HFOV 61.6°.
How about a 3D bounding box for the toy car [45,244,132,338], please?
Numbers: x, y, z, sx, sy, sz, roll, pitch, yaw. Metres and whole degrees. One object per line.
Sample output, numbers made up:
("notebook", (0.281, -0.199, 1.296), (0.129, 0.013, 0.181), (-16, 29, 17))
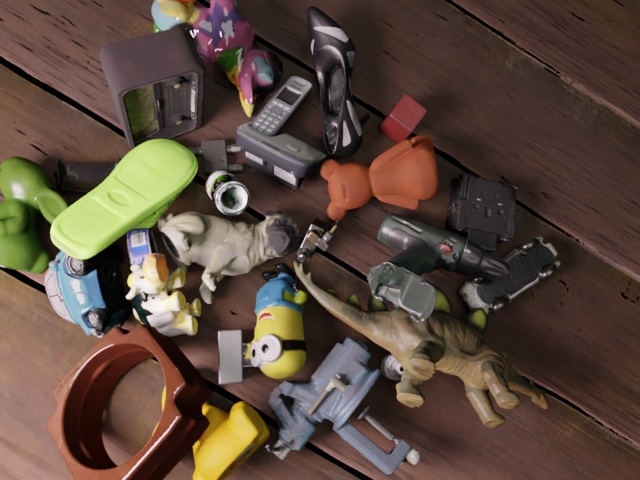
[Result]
("toy car", (-0.364, 0.071, 0.830), (0.103, 0.109, 0.161), (-10, 94, 12))

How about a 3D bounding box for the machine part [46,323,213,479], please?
("machine part", (-0.271, 0.241, 0.771), (0.201, 0.087, 0.201), (38, 84, 33))

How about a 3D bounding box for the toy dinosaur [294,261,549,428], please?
("toy dinosaur", (0.166, 0.162, 0.858), (0.471, 0.105, 0.199), (24, 35, -9))

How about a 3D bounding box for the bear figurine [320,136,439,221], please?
("bear figurine", (0.106, -0.104, 0.936), (0.196, 0.132, 0.120), (-11, 103, 14))

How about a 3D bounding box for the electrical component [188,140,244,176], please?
("electrical component", (-0.181, -0.140, 0.927), (0.094, 0.021, 0.063), (-4, 82, -11))

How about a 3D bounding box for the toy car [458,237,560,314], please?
("toy car", (0.343, 0.065, 0.967), (0.202, 0.056, 0.073), (-30, 80, -14))

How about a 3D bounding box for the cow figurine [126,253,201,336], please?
("cow figurine", (-0.249, 0.084, 0.813), (0.098, 0.167, 0.068), (-8, 46, 6))

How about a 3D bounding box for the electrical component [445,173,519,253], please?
("electrical component", (0.293, -0.045, 0.974), (0.115, 0.058, 0.134), (9, 79, -6))

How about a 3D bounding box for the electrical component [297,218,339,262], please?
("electrical component", (-0.002, -0.002, 0.900), (0.045, 0.102, 0.078), (25, 100, 1))

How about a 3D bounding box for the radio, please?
("radio", (-0.249, -0.223, 0.825), (0.131, 0.229, 0.073), (-23, 86, -17))

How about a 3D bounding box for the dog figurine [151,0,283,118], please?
("dog figurine", (-0.170, -0.317, 0.916), (0.192, 0.108, 0.219), (-17, 87, -13))

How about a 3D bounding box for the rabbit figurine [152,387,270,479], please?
("rabbit figurine", (-0.184, 0.282, 0.828), (0.162, 0.121, 0.173), (-42, 76, -4))

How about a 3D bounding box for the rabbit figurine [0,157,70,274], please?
("rabbit figurine", (-0.454, -0.042, 0.814), (0.159, 0.121, 0.170), (13, 79, -9))

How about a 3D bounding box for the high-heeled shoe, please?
("high-heeled shoe", (0.009, -0.267, 0.927), (0.145, 0.086, 0.248), (-44, 110, -40))

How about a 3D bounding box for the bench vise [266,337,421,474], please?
("bench vise", (0.043, 0.284, 0.842), (0.241, 0.128, 0.223), (37, 68, 10))

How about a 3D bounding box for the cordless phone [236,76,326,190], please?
("cordless phone", (-0.041, -0.193, 0.924), (0.147, 0.088, 0.184), (28, 69, 13))

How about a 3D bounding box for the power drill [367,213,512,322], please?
("power drill", (0.184, 0.042, 0.871), (0.232, 0.085, 0.207), (28, 42, 17))

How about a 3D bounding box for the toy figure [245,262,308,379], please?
("toy figure", (-0.061, 0.128, 0.855), (0.089, 0.082, 0.180), (14, 53, -16))

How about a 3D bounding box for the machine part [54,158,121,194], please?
("machine part", (-0.360, -0.095, 0.879), (0.139, 0.039, 0.084), (6, 85, -15))

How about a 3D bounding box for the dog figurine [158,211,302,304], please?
("dog figurine", (-0.145, -0.013, 0.884), (0.190, 0.121, 0.172), (-37, 93, -27))
